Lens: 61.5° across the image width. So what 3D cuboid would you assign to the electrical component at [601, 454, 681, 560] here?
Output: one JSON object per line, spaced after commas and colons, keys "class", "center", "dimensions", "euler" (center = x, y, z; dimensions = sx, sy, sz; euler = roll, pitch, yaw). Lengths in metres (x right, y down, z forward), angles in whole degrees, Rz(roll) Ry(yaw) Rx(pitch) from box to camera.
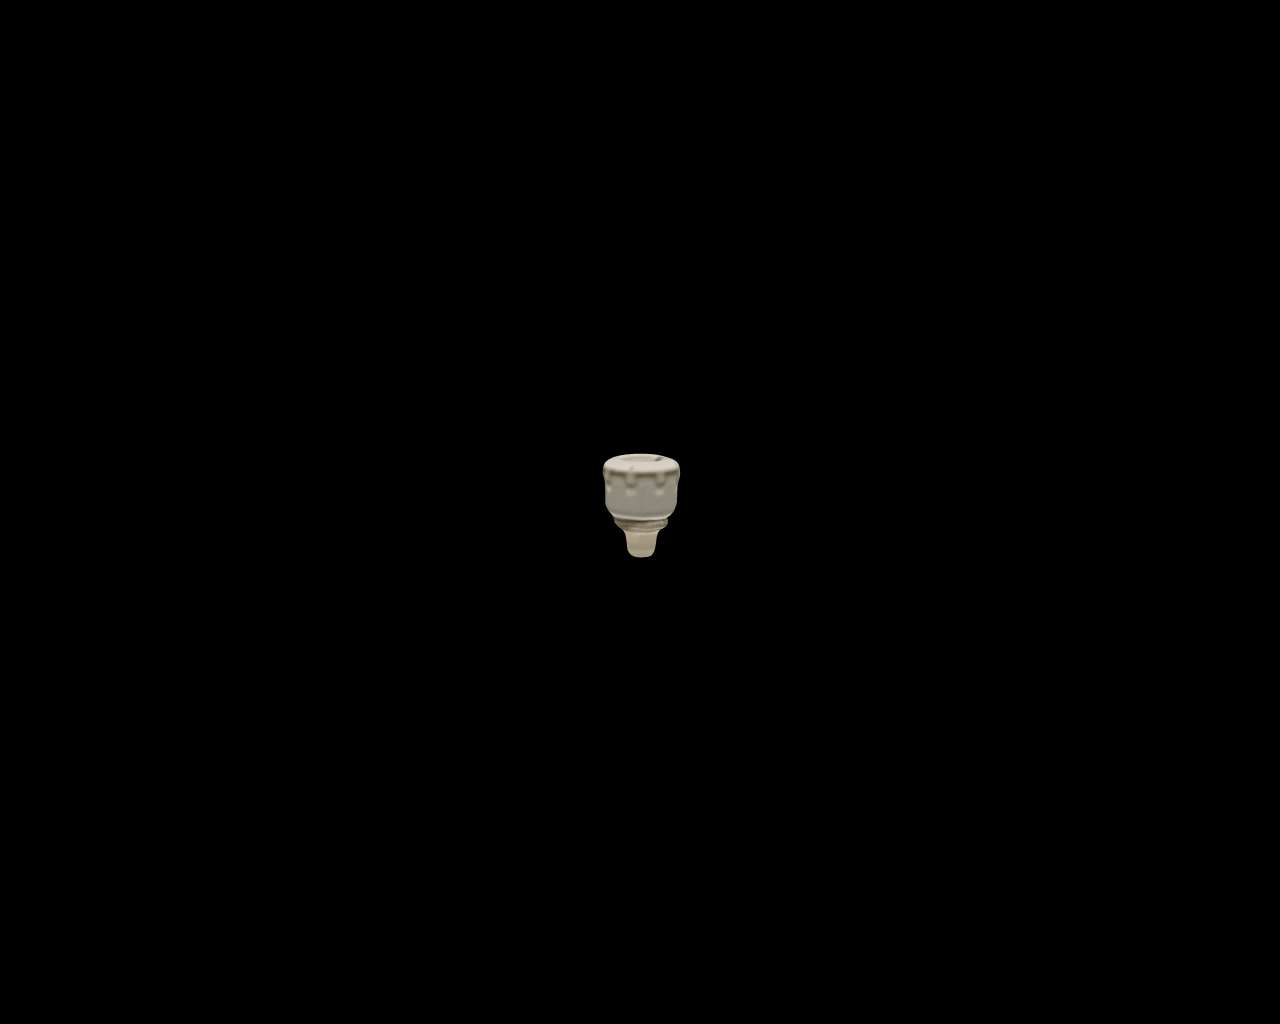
{"class": "electrical component", "center": [0.001, -0.003, 0.650], "dimensions": [0.048, 0.062, 0.048], "euler": [0, 12, 0]}
